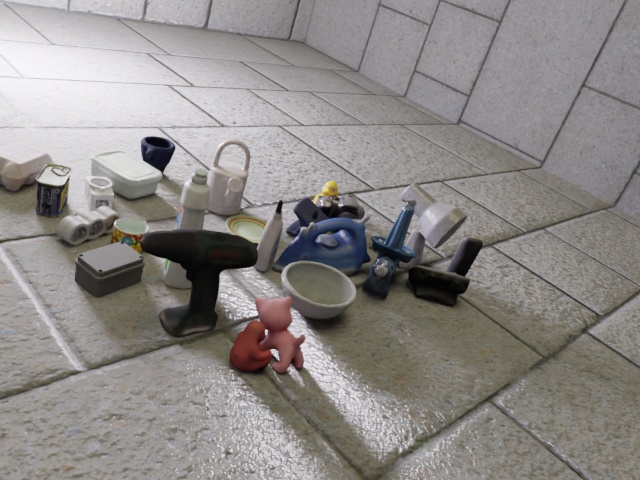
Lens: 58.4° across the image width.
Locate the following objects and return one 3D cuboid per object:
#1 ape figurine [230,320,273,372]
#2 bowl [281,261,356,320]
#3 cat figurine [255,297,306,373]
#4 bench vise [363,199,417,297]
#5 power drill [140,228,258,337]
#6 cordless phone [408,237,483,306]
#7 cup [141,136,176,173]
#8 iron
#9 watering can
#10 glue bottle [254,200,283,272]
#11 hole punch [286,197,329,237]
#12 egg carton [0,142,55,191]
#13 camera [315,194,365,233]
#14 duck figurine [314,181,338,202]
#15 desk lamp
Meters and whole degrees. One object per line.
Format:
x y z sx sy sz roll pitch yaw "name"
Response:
-0.121 0.185 1.026 0.076 0.092 0.077 -4 35 -36 "ape figurine"
-0.010 0.119 1.233 0.167 0.075 0.167 15 28 -8 "bowl"
-0.072 0.164 1.068 0.067 0.118 0.127 -10 39 -43 "cat figurine"
0.187 0.019 1.381 0.121 0.220 0.207 15 28 -7 "bench vise"
-0.227 0.070 1.043 0.230 0.208 0.075 -8 37 -40 "power drill"
0.313 0.059 1.424 0.148 0.185 0.094 13 28 -11 "cordless phone"
-0.448 -0.219 1.552 0.091 0.095 0.118 17 28 -4 "cup"
0.013 0.005 1.383 0.259 0.141 0.118 -4 35 -37 "iron"
-0.232 -0.166 1.483 0.101 0.194 0.172 -8 38 -41 "watering can"
-0.109 -0.015 1.309 0.037 0.173 0.078 22 28 6 "glue bottle"
-0.023 -0.052 1.519 0.101 0.091 0.109 23 28 9 "hole punch"
-0.705 -0.174 1.339 0.107 0.069 0.150 21 28 4 "egg carton"
0.058 -0.063 1.579 0.143 0.101 0.136 13 28 -12 "camera"
0.029 -0.136 1.709 0.077 0.086 0.105 26 28 13 "duck figurine"
0.262 -0.030 1.524 0.202 0.213 0.118 32 30 24 "desk lamp"
